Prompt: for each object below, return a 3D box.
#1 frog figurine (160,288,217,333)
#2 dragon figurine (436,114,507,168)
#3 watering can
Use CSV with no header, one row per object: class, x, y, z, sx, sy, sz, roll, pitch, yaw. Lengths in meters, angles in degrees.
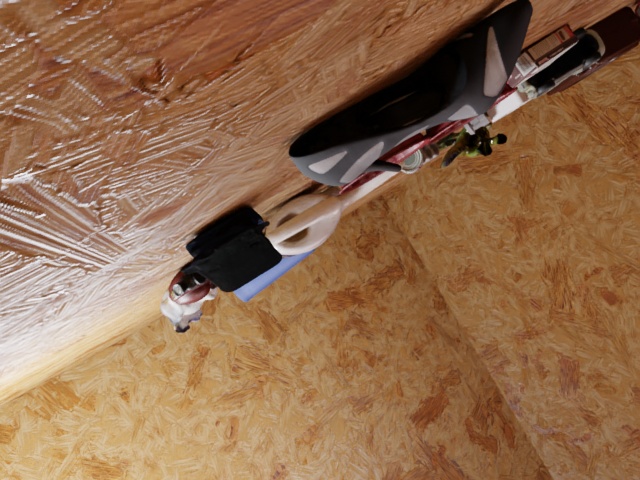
frog figurine,-0.330,0.136,1.314,0.124,0.157,0.138,36,22,25
dragon figurine,0.438,-0.304,1.637,0.415,0.121,0.241,-32,8,-29
watering can,0.003,-0.051,1.018,0.349,0.104,0.223,-30,0,-6
